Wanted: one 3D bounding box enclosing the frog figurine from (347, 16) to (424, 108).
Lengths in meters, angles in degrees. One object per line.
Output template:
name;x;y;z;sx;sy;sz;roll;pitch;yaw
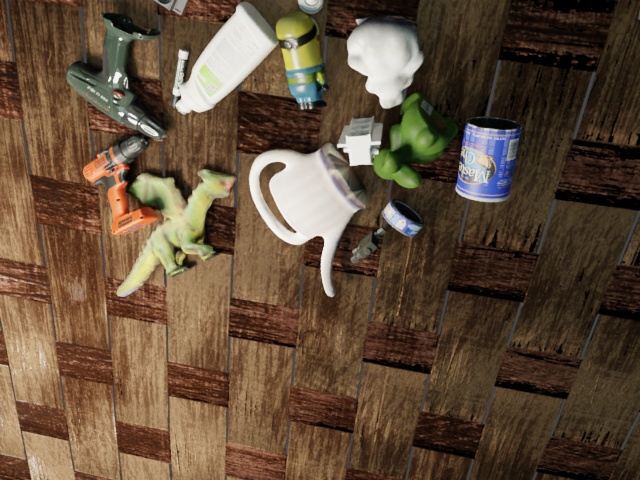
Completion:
frog figurine;0.117;-0.322;0.940;0.137;0.124;0.158;-1;104;-11

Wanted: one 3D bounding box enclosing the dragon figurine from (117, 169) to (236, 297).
dragon figurine;-0.358;-0.036;1.177;0.408;0.123;0.243;-23;91;17

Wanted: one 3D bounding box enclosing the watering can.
watering can;0.003;-0.054;1.082;0.222;0.106;0.344;-30;105;20
